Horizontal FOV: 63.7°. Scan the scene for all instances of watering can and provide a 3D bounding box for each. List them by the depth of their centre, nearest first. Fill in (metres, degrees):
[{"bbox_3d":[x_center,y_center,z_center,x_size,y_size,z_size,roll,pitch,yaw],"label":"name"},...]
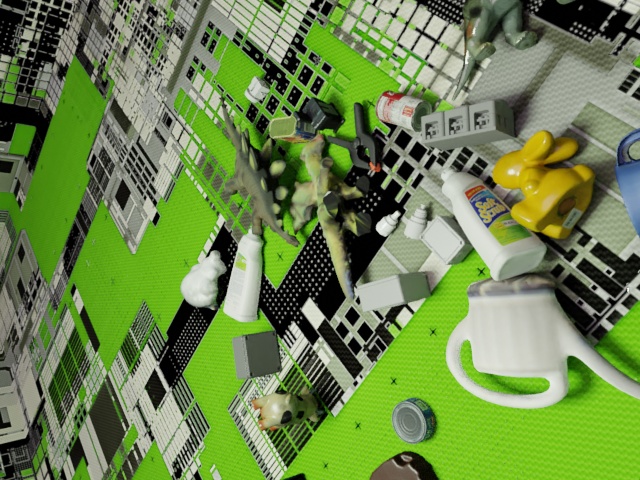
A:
[{"bbox_3d":[0.369,0.165,0.859,0.346,0.104,0.226,-10,79,39],"label":"watering can"}]

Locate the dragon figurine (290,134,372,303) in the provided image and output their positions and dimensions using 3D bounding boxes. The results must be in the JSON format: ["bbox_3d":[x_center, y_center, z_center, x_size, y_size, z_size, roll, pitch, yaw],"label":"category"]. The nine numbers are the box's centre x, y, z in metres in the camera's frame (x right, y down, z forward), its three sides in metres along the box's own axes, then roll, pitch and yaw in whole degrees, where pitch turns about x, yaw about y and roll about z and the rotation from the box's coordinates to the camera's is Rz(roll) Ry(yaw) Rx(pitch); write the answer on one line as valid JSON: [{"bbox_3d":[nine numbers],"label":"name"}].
[{"bbox_3d":[0.004,-0.062,1.237,0.241,0.122,0.412,-9,79,59],"label":"dragon figurine"}]

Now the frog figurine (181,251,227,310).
[{"bbox_3d":[-0.337,0.112,1.502,0.140,0.122,0.156,-120,41,-50],"label":"frog figurine"}]
